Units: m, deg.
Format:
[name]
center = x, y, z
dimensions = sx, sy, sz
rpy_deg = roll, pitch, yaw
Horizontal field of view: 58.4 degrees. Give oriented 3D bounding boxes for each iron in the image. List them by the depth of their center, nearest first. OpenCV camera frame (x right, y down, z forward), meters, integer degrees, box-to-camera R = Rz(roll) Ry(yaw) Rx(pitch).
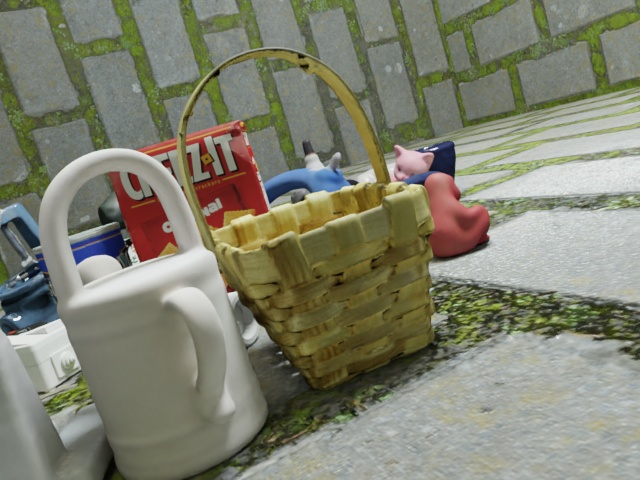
[iron]
center = -0.047, -0.035, 0.852
dimensions = 0.257, 0.141, 0.119
rpy_deg = -11, 11, 32

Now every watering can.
[watering can]
center = -0.115, 0.041, 0.363
dimensions = 0.172, 0.194, 0.101
rpy_deg = -11, 11, 32

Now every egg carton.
[egg carton]
center = 0.144, -0.128, 1.279
dimensions = 0.107, 0.069, 0.150
rpy_deg = -13, 10, 23

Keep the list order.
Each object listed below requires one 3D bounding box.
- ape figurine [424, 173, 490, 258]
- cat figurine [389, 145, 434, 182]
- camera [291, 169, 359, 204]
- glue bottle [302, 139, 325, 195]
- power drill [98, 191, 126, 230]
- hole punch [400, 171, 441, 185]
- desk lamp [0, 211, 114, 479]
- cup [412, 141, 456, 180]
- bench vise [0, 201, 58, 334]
[ape figurine]
center = 0.143, -0.031, 0.642
dimensions = 0.076, 0.092, 0.077
rpy_deg = -23, 11, -32
[cat figurine]
center = 0.155, -0.118, 1.049
dimensions = 0.067, 0.118, 0.127
rpy_deg = -22, 11, -29
[camera]
center = 0.025, -0.094, 1.200
dimensions = 0.143, 0.101, 0.136
rpy_deg = -21, 10, -23
[glue bottle]
center = 0.001, -0.094, 1.017
dimensions = 0.078, 0.173, 0.037
rpy_deg = -12, 11, 25
[power drill]
center = -0.256, -0.032, 1.002
dimensions = 0.230, 0.208, 0.075
rpy_deg = -24, 12, -37
[hole punch]
center = 0.102, -0.033, 0.727
dimensions = 0.109, 0.091, 0.100
rpy_deg = -22, 11, -30
[desk lamp]
center = -0.211, 0.066, 0.325
dimensions = 0.118, 0.214, 0.203
rpy_deg = -18, 9, -5
[cup]
center = 0.227, -0.136, 1.103
dimensions = 0.091, 0.095, 0.118
rpy_deg = -11, 11, 31
[bench vise]
center = -0.457, 0.033, 0.943
dimensions = 0.121, 0.220, 0.208
rpy_deg = -14, 10, 16
